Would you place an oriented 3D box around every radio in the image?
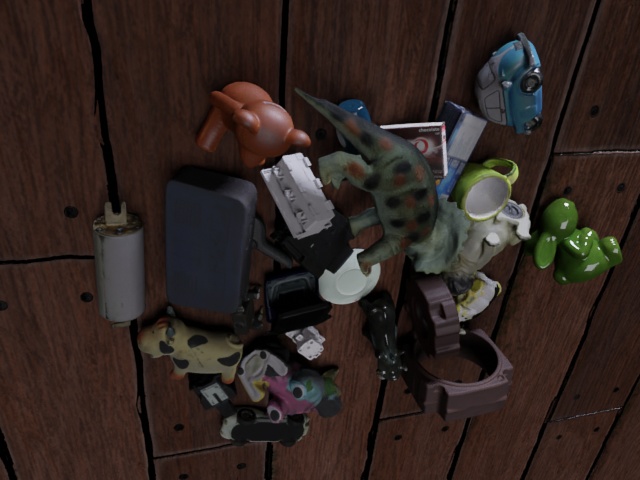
[{"bbox_3d":[-0.178,0.005,0.872,0.131,0.073,0.229,12,121,5],"label":"radio"}]

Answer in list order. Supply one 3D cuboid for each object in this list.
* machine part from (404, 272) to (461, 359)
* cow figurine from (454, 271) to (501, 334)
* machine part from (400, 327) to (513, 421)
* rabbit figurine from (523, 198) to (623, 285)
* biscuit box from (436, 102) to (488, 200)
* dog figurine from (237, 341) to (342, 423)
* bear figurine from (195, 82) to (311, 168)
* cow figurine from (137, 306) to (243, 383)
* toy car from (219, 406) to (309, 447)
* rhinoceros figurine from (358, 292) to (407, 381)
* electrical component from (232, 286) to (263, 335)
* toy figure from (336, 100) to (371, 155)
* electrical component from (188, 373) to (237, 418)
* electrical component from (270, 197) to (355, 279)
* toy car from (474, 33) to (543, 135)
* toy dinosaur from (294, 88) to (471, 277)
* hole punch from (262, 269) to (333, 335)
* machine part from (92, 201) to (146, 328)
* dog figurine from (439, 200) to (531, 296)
[{"bbox_3d":[0.218,0.146,1.057,0.056,0.179,0.179,-13,124,-7],"label":"machine part"},{"bbox_3d":[0.308,0.144,1.147,0.098,0.068,0.167,23,113,-35],"label":"cow figurine"},{"bbox_3d":[0.282,0.269,1.131,0.201,0.201,0.087,-7,120,-13],"label":"machine part"},{"bbox_3d":[0.501,-0.003,1.108,0.159,0.121,0.170,-32,107,12],"label":"rabbit figurine"},{"bbox_3d":[0.213,-0.134,0.944,0.059,0.063,0.202,12,117,-24],"label":"biscuit box"},{"bbox_3d":[-0.045,0.288,1.107,0.108,0.192,0.219,-51,156,12],"label":"dog figurine"},{"bbox_3d":[-0.096,-0.146,0.757,0.120,0.196,0.131,12,117,-27],"label":"bear figurine"},{"bbox_3d":[-0.237,0.193,0.991,0.195,0.086,0.127,13,122,-22],"label":"cow figurine"},{"bbox_3d":[-0.118,0.407,1.179,0.202,0.056,0.073,10,111,-25],"label":"toy car"},{"bbox_3d":[0.135,0.198,1.097,0.073,0.112,0.190,-16,116,-10],"label":"rhinoceros figurine"},{"bbox_3d":[-0.132,0.130,0.998,0.045,0.078,0.102,2,119,5],"label":"electrical component"},{"bbox_3d":[0.063,-0.154,0.885,0.058,0.064,0.154,3,132,22],"label":"toy figure"},{"bbox_3d":[-0.208,0.306,1.091,0.075,0.048,0.119,-29,125,2],"label":"electrical component"},{"bbox_3d":[-0.002,-0.003,0.943,0.115,0.058,0.134,-49,123,-4],"label":"electrical component"},{"bbox_3d":[0.309,-0.249,0.890,0.103,0.109,0.161,-8,138,14],"label":"toy car"},{"bbox_3d":[0.116,-0.078,0.836,0.192,0.131,0.404,-20,129,8],"label":"toy dinosaur"},{"bbox_3d":[-0.047,0.117,1.011,0.142,0.092,0.115,-15,154,-20],"label":"hole punch"},{"bbox_3d":[-0.325,0.046,0.875,0.079,0.079,0.243,-1,120,-17],"label":"machine part"},{"bbox_3d":[0.318,0.018,1.063,0.172,0.121,0.190,-11,142,-21],"label":"dog figurine"}]
